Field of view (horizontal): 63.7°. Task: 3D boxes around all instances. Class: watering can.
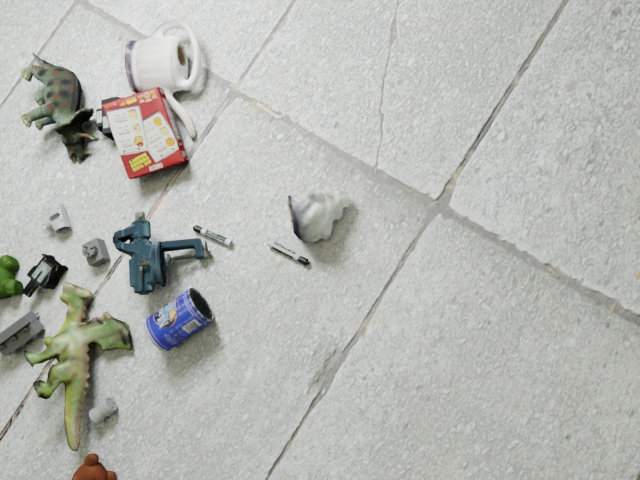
[{"bbox_3d":[-0.450,-0.462,1.485,0.224,0.104,0.349,-1,87,12],"label":"watering can"}]

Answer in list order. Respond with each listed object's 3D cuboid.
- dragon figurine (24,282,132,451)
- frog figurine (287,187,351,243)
[{"bbox_3d":[-0.611,0.300,1.348,0.243,0.120,0.415,-30,74,-5],"label":"dragon figurine"},{"bbox_3d":[0.004,-0.065,1.299,0.159,0.124,0.135,-12,110,0],"label":"frog figurine"}]
